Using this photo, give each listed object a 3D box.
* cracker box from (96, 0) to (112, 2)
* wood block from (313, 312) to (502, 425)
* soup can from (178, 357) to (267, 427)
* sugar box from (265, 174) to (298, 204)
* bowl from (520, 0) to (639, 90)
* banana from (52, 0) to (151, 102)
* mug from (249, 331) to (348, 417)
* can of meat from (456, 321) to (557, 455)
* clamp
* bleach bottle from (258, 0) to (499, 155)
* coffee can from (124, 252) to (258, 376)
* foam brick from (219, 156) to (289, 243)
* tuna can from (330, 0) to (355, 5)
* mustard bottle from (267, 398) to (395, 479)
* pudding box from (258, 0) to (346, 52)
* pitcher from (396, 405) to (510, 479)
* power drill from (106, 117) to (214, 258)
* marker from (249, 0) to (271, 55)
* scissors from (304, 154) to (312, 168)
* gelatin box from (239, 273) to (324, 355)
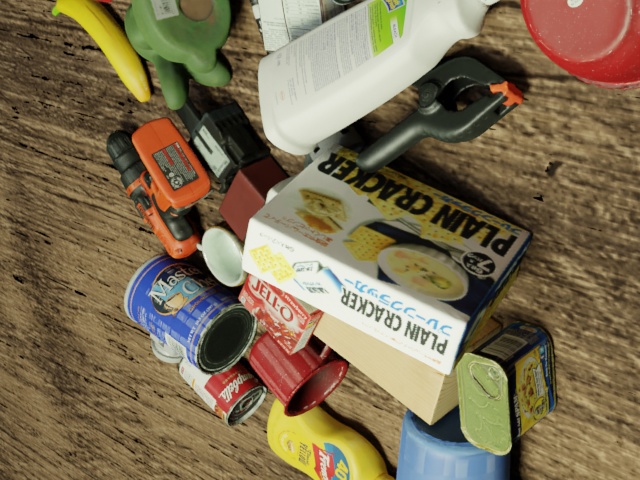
[{"bbox_3d":[-0.243,-0.387,1.123,0.164,0.071,0.214,51,124,29],"label":"cracker box"},{"bbox_3d":[0.070,0.079,1.091,0.206,0.090,0.091,35,134,29],"label":"wood block"},{"bbox_3d":[-0.127,0.182,1.381,0.102,0.068,0.069,42,137,24],"label":"soup can"},{"bbox_3d":[0.036,-0.009,1.076,0.176,0.093,0.048,39,135,26],"label":"sugar box"},{"bbox_3d":[0.210,-0.187,0.816,0.162,0.055,0.162,25,127,37],"label":"bowl"},{"bbox_3d":[-0.268,-0.254,1.318,0.198,0.037,0.070,46,157,21],"label":"banana"},{"bbox_3d":[-0.023,0.135,1.230,0.081,0.093,0.117,47,127,25],"label":"mug"},{"bbox_3d":[0.178,0.137,1.009,0.058,0.083,0.102,14,121,43],"label":"can of meat"},{"bbox_3d":[0.102,-0.133,0.963,0.172,0.039,0.120,-11,76,37],"label":"clamp"},{"bbox_3d":[0.056,-0.168,0.950,0.251,0.068,0.102,-23,64,36],"label":"bleach bottle"},{"bbox_3d":[-0.163,0.091,1.342,0.140,0.102,0.103,31,132,32],"label":"coffee can"},{"bbox_3d":[-0.070,-0.046,1.203,0.051,0.052,0.078,49,138,15],"label":"foam brick"},{"bbox_3d":[0.027,-0.254,0.953,0.034,0.085,0.086,42,137,21],"label":"tuna can"},{"bbox_3d":[0.021,0.262,1.272,0.192,0.058,0.096,30,130,33],"label":"mustard bottle"},{"bbox_3d":[-0.019,-0.239,1.050,0.090,0.039,0.113,15,124,40],"label":"pudding box"},{"bbox_3d":[0.141,0.289,1.102,0.149,0.144,0.243,10,117,20],"label":"pitcher"},{"bbox_3d":[-0.195,-0.078,1.282,0.184,0.057,0.188,55,161,5],"label":"power drill"},{"bbox_3d":[-0.053,-0.215,1.114,0.020,0.020,0.121,-6,106,49],"label":"marker"},{"bbox_3d":[-0.008,0.001,1.183,0.096,0.016,0.202,48,139,32],"label":"scissors"},{"bbox_3d":[-0.040,0.064,1.106,0.089,0.030,0.073,47,139,18],"label":"gelatin box"}]
